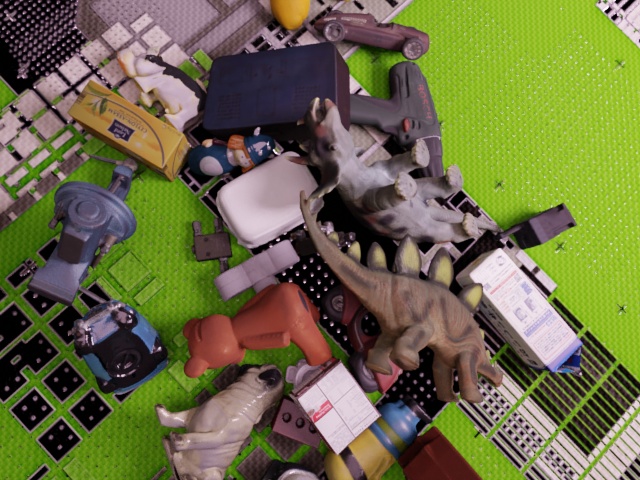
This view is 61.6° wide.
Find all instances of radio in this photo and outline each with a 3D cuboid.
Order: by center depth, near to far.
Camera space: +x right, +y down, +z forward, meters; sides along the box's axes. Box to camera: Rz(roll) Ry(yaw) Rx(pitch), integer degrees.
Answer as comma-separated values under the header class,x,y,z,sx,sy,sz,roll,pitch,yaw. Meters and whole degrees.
class,x,y,z,sx,sy,sz,roll,pitch,yaw
radio,-0.068,-0.230,0.859,0.230,0.073,0.131,-1,79,19

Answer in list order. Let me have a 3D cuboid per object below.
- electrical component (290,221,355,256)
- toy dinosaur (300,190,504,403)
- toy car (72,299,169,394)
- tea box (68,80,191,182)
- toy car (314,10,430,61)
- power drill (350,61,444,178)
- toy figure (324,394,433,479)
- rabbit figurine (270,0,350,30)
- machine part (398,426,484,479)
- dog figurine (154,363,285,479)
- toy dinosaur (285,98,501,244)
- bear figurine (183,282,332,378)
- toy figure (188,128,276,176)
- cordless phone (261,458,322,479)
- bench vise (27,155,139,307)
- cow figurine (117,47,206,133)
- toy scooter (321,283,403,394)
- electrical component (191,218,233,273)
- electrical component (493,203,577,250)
class,x,y,z,sx,sy,sz,roll,pitch,yaw
electrical component,-0.002,-0.003,0.863,0.078,0.102,0.045,-13,89,-30
toy dinosaur,0.135,0.103,0.791,0.471,0.105,0.198,34,58,-28
toy car,-0.306,0.146,0.802,0.109,0.161,0.103,-34,42,-16
tea box,-0.298,-0.170,0.859,0.170,0.098,0.068,32,80,-2
toy car,0.091,-0.357,0.924,0.202,0.053,0.089,13,37,-3
power drill,0.103,-0.189,0.907,0.207,0.086,0.232,-2,80,-2
toy figure,0.086,0.312,0.829,0.089,0.082,0.180,43,85,13
rabbit figurine,-0.027,-0.450,0.920,0.162,0.122,0.173,38,99,-5
machine part,0.210,0.377,0.752,0.087,0.200,0.202,-42,42,-5
dog figurine,-0.133,0.289,0.813,0.190,0.121,0.172,-16,125,-29
toy dinosaur,0.116,-0.058,0.848,0.404,0.192,0.131,32,59,-40
bear figurine,-0.100,0.148,0.810,0.196,0.120,0.131,-30,128,4
toy figure,-0.140,-0.134,0.856,0.155,0.064,0.058,-5,71,30
cordless phone,-0.061,0.393,0.750,0.089,0.184,0.146,34,80,5
bench vise,-0.339,-0.025,0.813,0.129,0.223,0.241,20,50,-7
cow figurine,-0.256,-0.262,0.891,0.098,0.068,0.167,-40,90,-15
toy scooter,0.094,0.144,0.859,0.135,0.075,0.184,-21,80,-12
electrical component,-0.178,0.011,0.879,0.063,0.021,0.094,-10,83,-6
electrical component,0.358,-0.014,0.905,0.119,0.075,0.048,-27,84,-13
